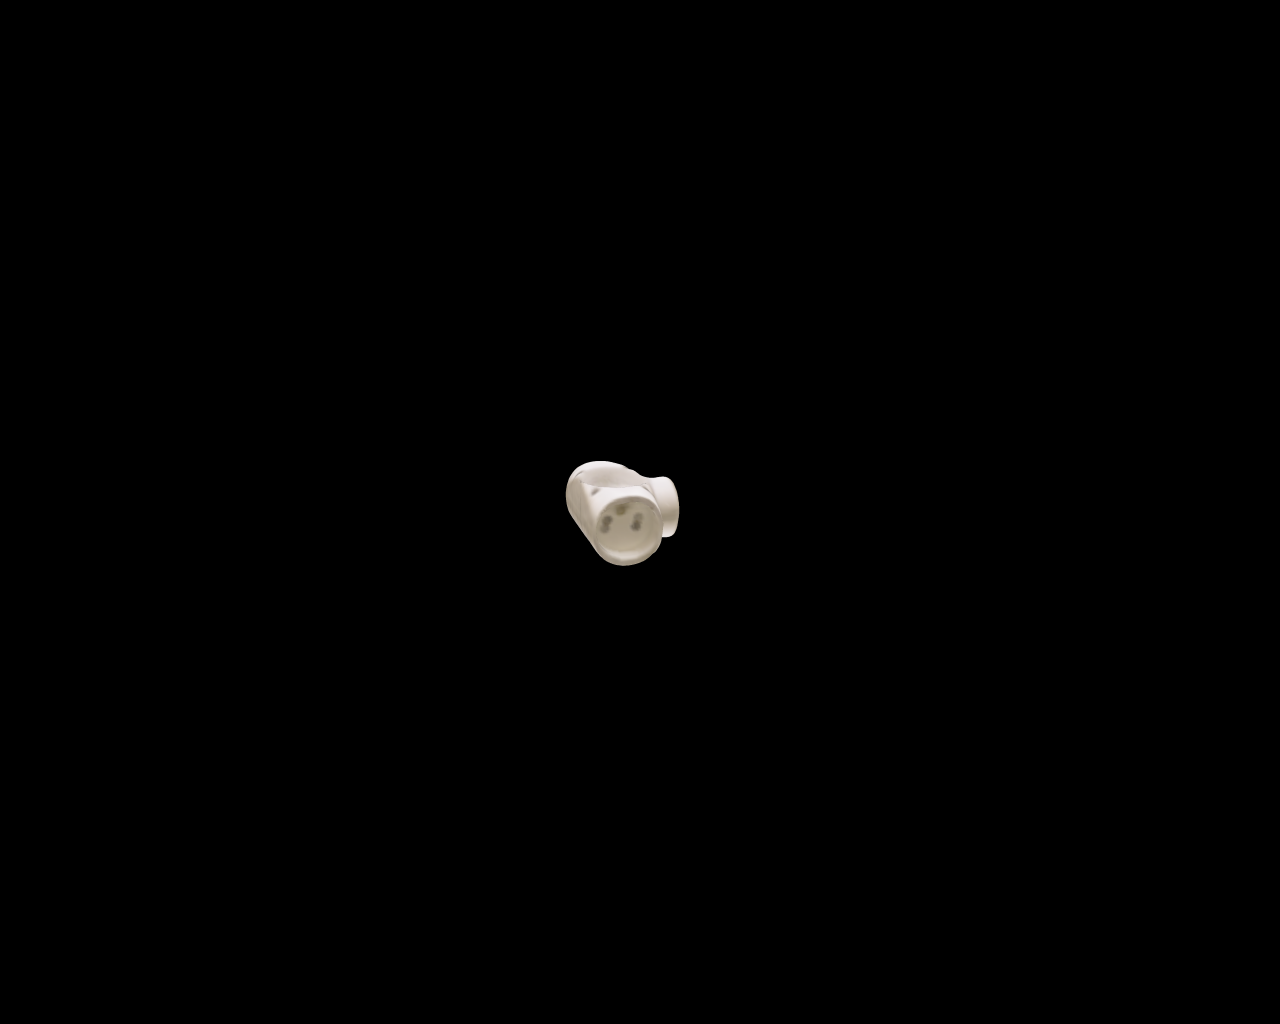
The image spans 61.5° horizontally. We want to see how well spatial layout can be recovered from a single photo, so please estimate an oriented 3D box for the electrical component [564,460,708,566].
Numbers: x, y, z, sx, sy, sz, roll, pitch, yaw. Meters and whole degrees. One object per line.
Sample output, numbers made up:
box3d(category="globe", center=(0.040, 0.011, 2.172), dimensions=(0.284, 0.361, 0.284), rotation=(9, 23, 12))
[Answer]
box3d(category="electrical component", center=(0.001, -0.003, 0.650), dimensions=(0.079, 0.044, 0.077), rotation=(-5, 19, -15))
